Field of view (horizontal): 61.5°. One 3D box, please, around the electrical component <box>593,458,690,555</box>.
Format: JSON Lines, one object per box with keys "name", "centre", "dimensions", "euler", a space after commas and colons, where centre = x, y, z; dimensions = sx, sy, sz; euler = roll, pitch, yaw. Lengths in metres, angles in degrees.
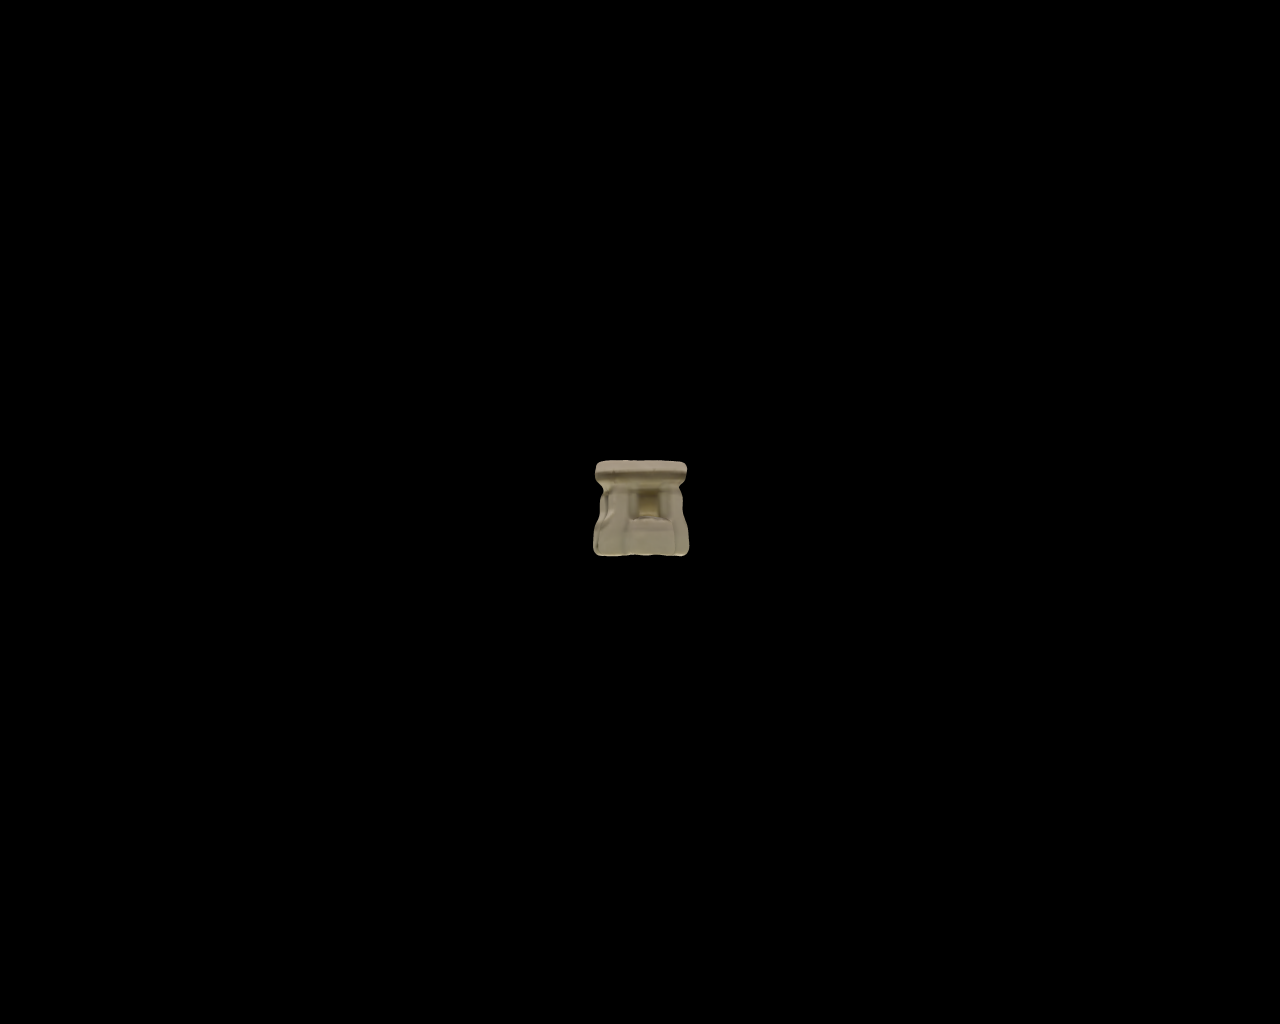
{"name": "electrical component", "centre": [0.001, -0.003, 0.650], "dimensions": [0.058, 0.057, 0.078], "euler": [0, -2, -11]}
